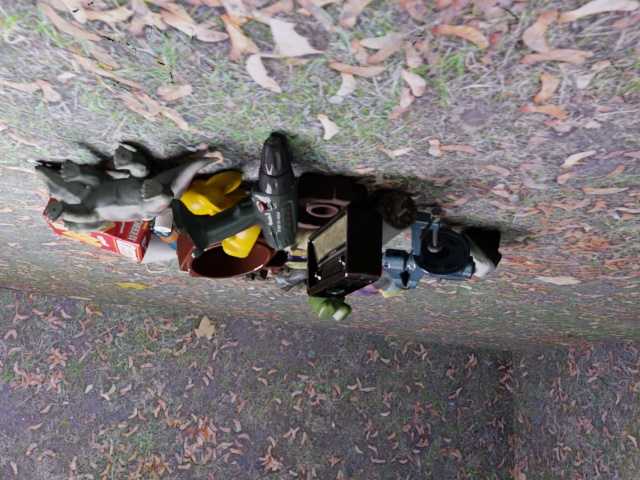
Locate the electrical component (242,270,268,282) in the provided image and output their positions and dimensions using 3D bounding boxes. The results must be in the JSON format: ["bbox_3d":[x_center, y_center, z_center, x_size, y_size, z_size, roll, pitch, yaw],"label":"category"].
[{"bbox_3d":[-0.182,0.072,1.509,0.045,0.102,0.078,-1,154,32],"label":"electrical component"}]

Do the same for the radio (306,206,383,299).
[{"bbox_3d":[0.040,0.033,1.026,0.073,0.131,0.229,7,162,-17],"label":"radio"}]

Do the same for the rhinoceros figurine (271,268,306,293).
[{"bbox_3d":[-0.078,0.090,1.523,0.073,0.112,0.190,55,156,-11],"label":"rhinoceros figurine"}]

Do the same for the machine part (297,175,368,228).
[{"bbox_3d":[0.008,-0.070,1.017,0.179,0.056,0.179,4,163,1],"label":"machine part"}]

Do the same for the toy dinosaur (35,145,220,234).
[{"bbox_3d":[-0.343,-0.086,0.981,0.405,0.131,0.192,-3,176,11],"label":"toy dinosaur"}]

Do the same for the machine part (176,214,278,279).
[{"bbox_3d":[-0.203,0.011,1.189,0.201,0.087,0.201,3,149,-30],"label":"machine part"}]

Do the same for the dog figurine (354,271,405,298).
[{"bbox_3d":[0.100,0.092,1.417,0.219,0.108,0.192,10,167,-41],"label":"dog figurine"}]

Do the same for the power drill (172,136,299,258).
[{"bbox_3d":[-0.136,-0.060,0.895,0.207,0.086,0.231,-22,141,-6],"label":"power drill"}]

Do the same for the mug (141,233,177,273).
[{"bbox_3d":[-0.421,0.031,1.432,0.107,0.109,0.081,-2,162,-18],"label":"mug"}]

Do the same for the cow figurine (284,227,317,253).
[{"bbox_3d":[-0.002,-0.004,1.201,0.195,0.085,0.127,-3,162,17],"label":"cow figurine"}]

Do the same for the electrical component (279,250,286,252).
[{"bbox_3d":[-0.144,0.009,1.355,0.074,0.047,0.119,18,160,-38],"label":"electrical component"}]

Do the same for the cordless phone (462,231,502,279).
[{"bbox_3d":[0.305,0.025,1.215,0.184,0.088,0.146,8,165,6],"label":"cordless phone"}]

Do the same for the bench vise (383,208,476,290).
[{"bbox_3d":[0.215,0.014,1.123,0.224,0.129,0.240,15,147,20],"label":"bench vise"}]

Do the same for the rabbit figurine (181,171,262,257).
[{"bbox_3d":[-0.188,-0.060,1.021,0.173,0.122,0.162,26,159,-4],"label":"rabbit figurine"}]

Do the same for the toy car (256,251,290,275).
[{"bbox_3d":[-0.119,0.061,1.407,0.089,0.053,0.202,-1,-171,-2],"label":"toy car"}]

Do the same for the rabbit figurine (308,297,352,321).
[{"bbox_3d":[0.048,0.130,1.575,0.121,0.170,0.159,20,-160,-38],"label":"rabbit figurine"}]

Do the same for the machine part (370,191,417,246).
[{"bbox_3d":[0.125,-0.034,1.062,0.079,0.079,0.243,9,163,-12],"label":"machine part"}]

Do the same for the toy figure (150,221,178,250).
[{"bbox_3d":[-0.367,-0.015,1.326,0.064,0.058,0.154,-3,158,9],"label":"toy figure"}]
